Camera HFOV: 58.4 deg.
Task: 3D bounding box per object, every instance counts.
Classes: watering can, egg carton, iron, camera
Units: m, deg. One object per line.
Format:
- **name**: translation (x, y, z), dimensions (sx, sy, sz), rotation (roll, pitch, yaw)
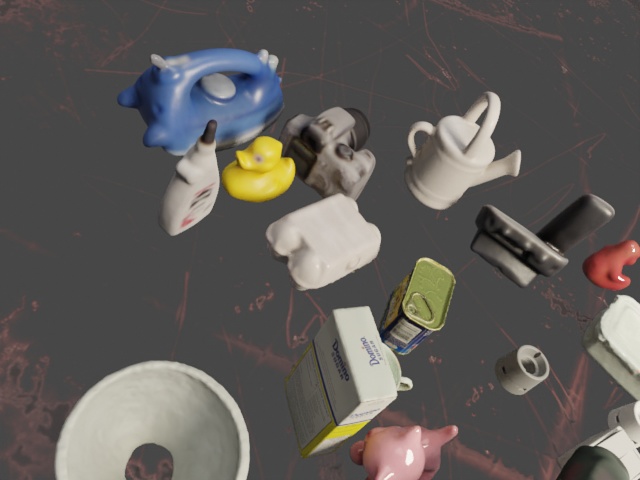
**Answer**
- **watering can**: translation (0.223, -0.142, 0.878), dimensions (0.173, 0.194, 0.101), rotation (5, 54, -22)
- **egg carton**: translation (0.007, 0.003, 0.753), dimensions (0.151, 0.069, 0.107), rotation (-27, 70, -37)
- **iron**: translation (-0.136, -0.213, 0.796), dimensions (0.259, 0.141, 0.118), rotation (-22, 68, -35)
- **camera**: translation (0.031, -0.142, 0.850), dimensions (0.143, 0.100, 0.137), rotation (43, 50, 9)

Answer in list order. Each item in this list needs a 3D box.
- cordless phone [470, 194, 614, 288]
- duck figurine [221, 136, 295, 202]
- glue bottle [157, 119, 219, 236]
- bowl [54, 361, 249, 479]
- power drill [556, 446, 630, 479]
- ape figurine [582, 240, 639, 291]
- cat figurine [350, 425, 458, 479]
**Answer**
- **cordless phone**: translation (0.325, -0.027, 0.848), dimensions (0.147, 0.185, 0.094), rotation (33, 49, 1)
- **duck figurine**: translation (-0.077, -0.105, 0.781), dimensions (0.105, 0.086, 0.077), rotation (-11, 62, -31)
- **glue bottle**: translation (-0.145, -0.077, 0.671), dimensions (0.037, 0.173, 0.078), rotation (39, 49, 6)
- **bowl**: translation (-0.153, 0.203, 0.528), dimensions (0.168, 0.074, 0.167), rotation (13, 52, -16)
- **power drill**: translation (0.193, 0.291, 0.538), dimensions (0.230, 0.208, 0.075), rotation (-30, 72, -38)
- **ape figurine**: translation (0.486, 0.035, 0.940), dimensions (0.076, 0.092, 0.078), rotation (21, 50, -10)
- **cat figurine**: translation (0.089, 0.223, 0.599), dimensions (0.128, 0.117, 0.067), rotation (-9, 60, -30)
